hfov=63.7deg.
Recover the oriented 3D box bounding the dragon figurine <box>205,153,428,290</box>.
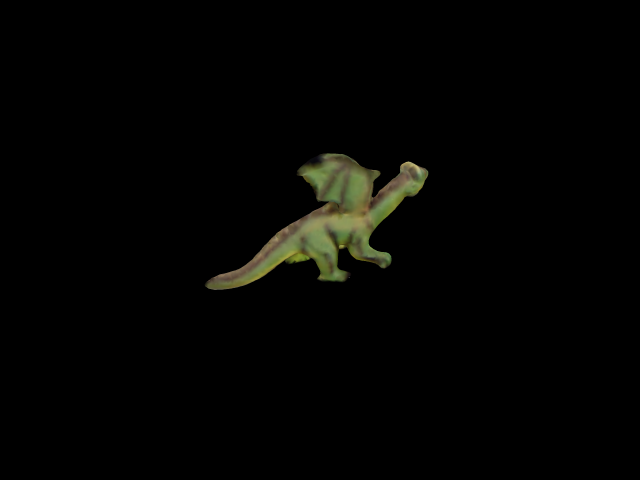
[{"bbox_3d":[0.003,-0.043,0.850,0.412,0.237,0.124,-15,41,-17],"label":"dragon figurine"}]
